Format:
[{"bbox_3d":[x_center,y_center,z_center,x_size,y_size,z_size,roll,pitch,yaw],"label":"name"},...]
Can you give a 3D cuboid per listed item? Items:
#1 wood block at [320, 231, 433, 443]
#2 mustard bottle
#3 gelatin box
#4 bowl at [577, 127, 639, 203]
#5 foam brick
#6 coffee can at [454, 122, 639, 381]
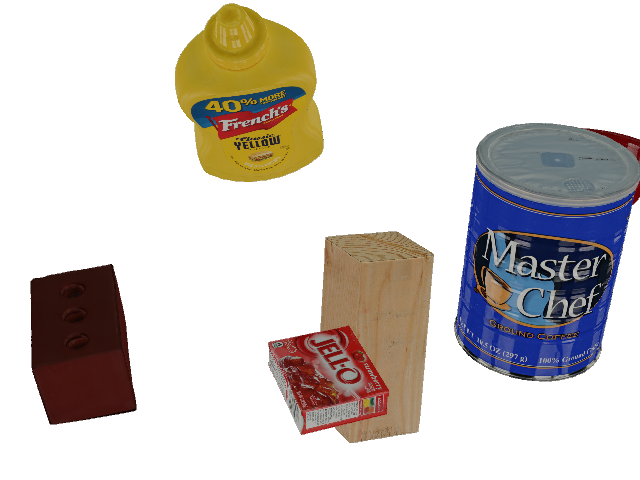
[{"bbox_3d":[0.057,0.103,1.163,0.090,0.206,0.091,-5,19,-23],"label":"wood block"},{"bbox_3d":[-0.050,-0.105,0.742,0.096,0.058,0.191,-8,-21,0],"label":"mustard bottle"},{"bbox_3d":[0.005,0.109,0.857,0.073,0.030,0.089,-10,36,-16],"label":"gelatin box"},{"bbox_3d":[0.240,-0.058,1.013,0.162,0.055,0.162,-1,25,0],"label":"bowl"},{"bbox_3d":[-0.142,0.062,0.638,0.053,0.051,0.078,-10,41,-9],"label":"foam brick"},{"bbox_3d":[0.147,0.007,0.708,0.103,0.140,0.103,2,32,-1],"label":"coffee can"}]
